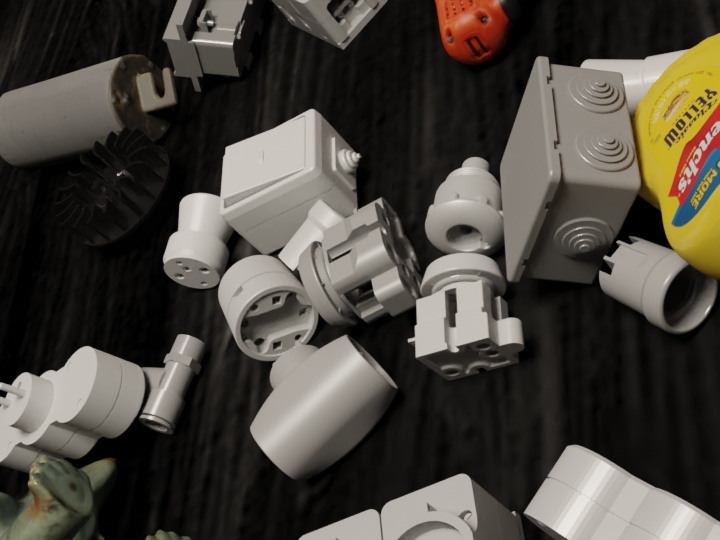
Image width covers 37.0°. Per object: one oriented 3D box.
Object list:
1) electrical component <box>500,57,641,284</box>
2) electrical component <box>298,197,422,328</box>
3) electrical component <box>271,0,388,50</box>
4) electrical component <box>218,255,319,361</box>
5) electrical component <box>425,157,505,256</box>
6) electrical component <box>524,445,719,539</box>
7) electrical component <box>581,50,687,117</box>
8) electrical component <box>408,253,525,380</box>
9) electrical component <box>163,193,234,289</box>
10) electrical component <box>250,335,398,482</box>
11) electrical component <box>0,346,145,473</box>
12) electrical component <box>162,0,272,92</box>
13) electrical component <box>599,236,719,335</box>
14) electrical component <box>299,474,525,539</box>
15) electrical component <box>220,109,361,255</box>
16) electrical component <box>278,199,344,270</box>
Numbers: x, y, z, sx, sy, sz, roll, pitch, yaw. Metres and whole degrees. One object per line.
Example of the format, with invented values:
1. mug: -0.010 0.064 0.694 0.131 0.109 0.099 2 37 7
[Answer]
1. electrical component: 0.110 -0.050 0.573 0.048 0.099 0.099 6 52 -5
2. electrical component: 0.000 0.000 0.651 0.057 0.058 0.078 -27 44 16
3. electrical component: -0.003 -0.262 0.861 0.150 0.062 0.089 -49 41 -3
4. electrical component: -0.060 0.023 0.686 0.055 0.055 0.047 -43 37 3
5. electrical component: 0.066 -0.041 0.640 0.048 0.048 0.062 -16 40 30
6. electrical component: 0.122 0.134 0.444 0.138 0.052 0.073 25 76 48
7. electrical component: 0.162 -0.103 0.612 0.065 0.044 0.044 -6 55 31
8. electrical component: 0.058 0.025 0.593 0.066 0.048 0.055 -18 55 28
9. electrical component: -0.114 -0.021 0.772 0.045 0.045 0.055 -12 51 33
10. electrical component: -0.028 0.070 0.628 0.077 0.043 0.079 -44 41 2
11. electrical component: -0.214 0.092 0.721 0.138 0.074 0.052 -30 47 36
12. electrical component: -0.117 -0.223 0.918 0.063 0.078 0.121 7 58 9
13. electrical component: 0.148 0.006 0.537 0.040 0.040 0.046 -50 36 -5
14. electrical component: 0.003 0.168 0.509 0.150 0.062 0.089 -26 45 22
15. electrical component: -0.045 -0.064 0.737 0.096 0.061 0.061 -24 45 24
16. electrical component: -0.025 -0.016 0.699 0.046 0.040 0.040 -50 41 3
